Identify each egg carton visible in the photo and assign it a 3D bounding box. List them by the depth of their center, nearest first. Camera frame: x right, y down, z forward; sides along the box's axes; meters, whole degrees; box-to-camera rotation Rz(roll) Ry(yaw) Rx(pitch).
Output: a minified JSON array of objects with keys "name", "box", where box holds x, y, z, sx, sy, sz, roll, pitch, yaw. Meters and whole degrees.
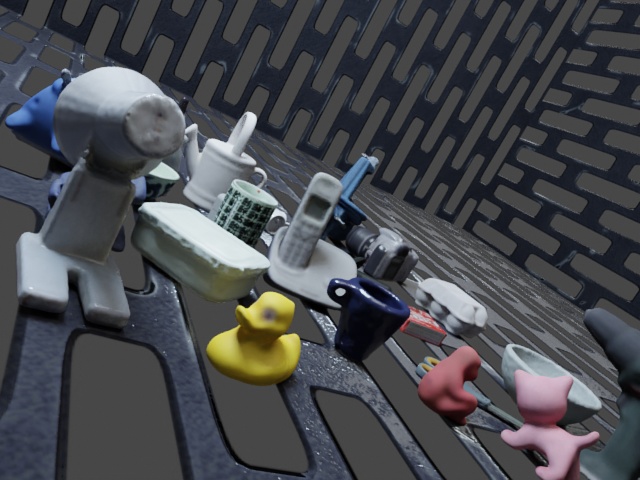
[{"name":"egg carton","box":[0.270,0.138,1.178,0.108,0.069,0.149,17,16,-42]}]

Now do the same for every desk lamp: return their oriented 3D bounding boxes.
[{"name":"desk lamp","box":[-0.208,-0.059,0.567,0.118,0.213,0.202,20,15,-35]}]

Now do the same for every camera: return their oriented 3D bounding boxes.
[{"name":"camera","box":[0.136,0.019,1.290,0.136,0.101,0.144,37,15,34]}]

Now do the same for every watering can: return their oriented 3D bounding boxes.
[{"name":"watering can","box":[-0.177,-0.153,1.068,0.173,0.194,0.100,18,16,-40]}]

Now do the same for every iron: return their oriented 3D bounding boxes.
[{"name":"iron","box":[-0.383,-0.203,0.941,0.118,0.141,0.258,29,12,0]}]

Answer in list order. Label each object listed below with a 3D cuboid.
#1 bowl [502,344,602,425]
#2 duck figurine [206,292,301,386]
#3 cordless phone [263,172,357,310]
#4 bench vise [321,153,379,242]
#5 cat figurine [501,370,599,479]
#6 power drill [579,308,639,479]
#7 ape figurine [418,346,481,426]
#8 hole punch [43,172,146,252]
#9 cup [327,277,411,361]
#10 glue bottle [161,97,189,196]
[{"name":"bowl","box":[0.358,0.245,0.926,0.167,0.074,0.167,27,12,-6]},{"name":"duck figurine","box":[-0.055,0.095,0.587,0.105,0.086,0.077,17,17,-44]},{"name":"cordless phone","box":[0.008,0.003,0.867,0.148,0.185,0.094,24,13,-21]},{"name":"bench vise","box":[0.058,-0.094,1.292,0.121,0.219,0.208,31,12,10]},{"name":"cat figurine","box":[0.298,0.232,0.742,0.067,0.117,0.127,18,16,-40]},{"name":"power drill","box":[0.420,0.236,0.784,0.229,0.208,0.076,35,14,28]},{"name":"ape figurine","box":[0.175,0.180,0.740,0.076,0.092,0.078,27,12,-5]},{"name":"hole punch","box":[-0.269,-0.050,0.687,0.101,0.091,0.108,22,14,-29]},{"name":"cup","box":[0.048,0.106,0.754,0.118,0.095,0.091,24,13,-20]},{"name":"glue bottle","box":[-0.260,-0.162,0.969,0.078,0.173,0.037,17,17,-43]}]
